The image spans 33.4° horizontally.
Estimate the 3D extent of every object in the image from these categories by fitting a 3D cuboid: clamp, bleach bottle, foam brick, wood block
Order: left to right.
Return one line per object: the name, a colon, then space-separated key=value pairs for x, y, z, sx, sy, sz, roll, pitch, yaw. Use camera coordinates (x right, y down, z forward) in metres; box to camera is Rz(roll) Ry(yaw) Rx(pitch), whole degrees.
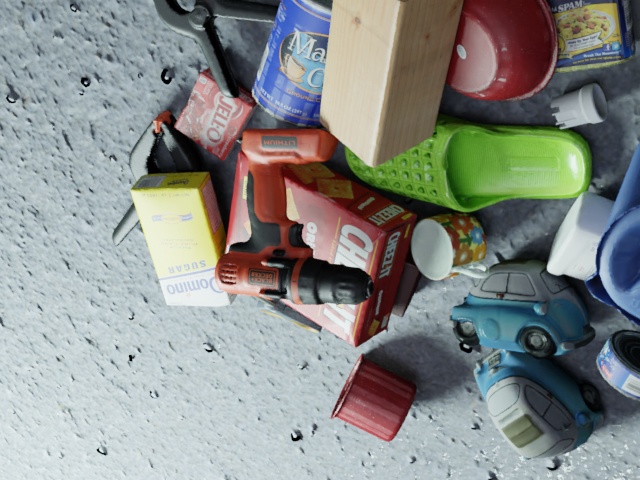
clamp: x=-0.181 y=-0.059 z=1.331 sx=0.164 sy=0.036 sz=0.210 roll=16 pitch=125 yaw=10
clamp: x=-0.129 y=-0.242 z=1.196 sx=0.171 sy=0.039 sz=0.120 roll=32 pitch=108 yaw=9
wood block: x=0.067 y=-0.185 z=1.044 sx=0.091 sy=0.090 sz=0.206 roll=44 pitch=148 yaw=28
foam brick: x=0.092 y=0.041 z=1.263 sx=0.053 sy=0.051 sz=0.078 roll=22 pitch=124 yaw=10
bleach bottle: x=0.377 y=0.034 z=1.130 sx=0.251 sy=0.068 sz=0.103 roll=21 pitch=145 yaw=4

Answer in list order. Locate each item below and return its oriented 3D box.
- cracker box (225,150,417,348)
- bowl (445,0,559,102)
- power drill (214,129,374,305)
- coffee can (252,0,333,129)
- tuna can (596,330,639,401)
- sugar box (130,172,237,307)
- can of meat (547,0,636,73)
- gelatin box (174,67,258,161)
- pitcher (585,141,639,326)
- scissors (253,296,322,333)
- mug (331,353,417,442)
cracker box: x=-0.008 y=0.002 z=1.236 sx=0.214 sy=0.071 sz=0.164 roll=31 pitch=127 yaw=27
bowl: x=0.154 y=-0.199 z=1.058 sx=0.162 sy=0.055 sz=0.162 roll=32 pitch=143 yaw=28
power drill: x=-0.024 y=-0.024 z=1.144 sx=0.185 sy=0.057 sz=0.187 roll=5 pitch=90 yaw=23
coffee can: x=-0.005 y=-0.204 z=1.131 sx=0.103 sy=0.102 sz=0.140 roll=27 pitch=125 yaw=7
tuna can: x=0.355 y=0.139 z=1.188 sx=0.086 sy=0.086 sz=0.034 roll=26 pitch=123 yaw=7
sugar box: x=-0.164 y=0.002 z=1.314 sx=0.093 sy=0.048 sz=0.176 roll=-1 pitch=122 yaw=19
can of meat: x=0.254 y=-0.214 z=1.044 sx=0.102 sy=0.057 sz=0.084 roll=-3 pitch=118 yaw=24
gelatin box: x=-0.121 y=-0.149 z=1.256 sx=0.073 sy=0.030 sz=0.089 roll=35 pitch=126 yaw=1
pitcher: x=0.348 y=-0.031 z=0.995 sx=0.149 sy=0.242 sz=0.145 roll=19 pitch=124 yaw=12
scissors: x=-0.068 y=0.077 z=1.301 sx=0.096 sy=0.016 sz=0.201 roll=15 pitch=169 yaw=37
mug: x=0.068 y=0.206 z=1.356 sx=0.081 sy=0.093 sz=0.117 roll=26 pitch=156 yaw=1
